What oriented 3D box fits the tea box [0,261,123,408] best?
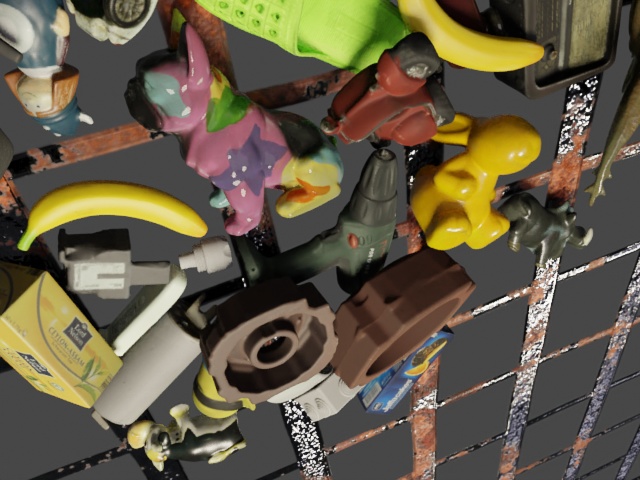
[{"bbox_3d":[-0.311,0.107,0.601,0.068,0.098,0.169,-59,143,-38],"label":"tea box"}]

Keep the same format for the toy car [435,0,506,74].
[{"bbox_3d":[0.128,-0.266,0.562,0.089,0.053,0.202,-24,133,20],"label":"toy car"}]

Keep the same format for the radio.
[{"bbox_3d":[0.261,-0.282,0.598,0.131,0.073,0.229,-26,130,-6],"label":"radio"}]

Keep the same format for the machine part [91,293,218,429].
[{"bbox_3d":[-0.222,0.159,0.706,0.243,0.079,0.079,-45,130,13],"label":"machine part"}]

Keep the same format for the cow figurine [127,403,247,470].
[{"bbox_3d":[-0.200,0.300,0.809,0.167,0.098,0.068,-11,135,-18],"label":"cow figurine"}]

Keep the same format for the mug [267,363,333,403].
[{"bbox_3d":[-0.051,0.200,0.811,0.107,0.081,0.109,-47,147,22],"label":"mug"}]

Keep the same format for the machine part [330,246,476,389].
[{"bbox_3d":[0.107,0.107,0.764,0.201,0.087,0.200,-27,155,-30],"label":"machine part"}]

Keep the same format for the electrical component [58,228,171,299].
[{"bbox_3d":[-0.236,0.027,0.617,0.119,0.048,0.074,-4,126,-23],"label":"electrical component"}]

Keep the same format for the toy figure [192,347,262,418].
[{"bbox_3d":[-0.132,0.174,0.758,0.089,0.082,0.180,3,128,-14],"label":"toy figure"}]

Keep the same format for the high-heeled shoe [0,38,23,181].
[{"bbox_3d":[-0.342,-0.117,0.453,0.145,0.086,0.248,30,120,-14],"label":"high-heeled shoe"}]

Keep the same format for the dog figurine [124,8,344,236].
[{"bbox_3d":[-0.081,-0.123,0.541,0.192,0.109,0.218,-21,128,-8],"label":"dog figurine"}]

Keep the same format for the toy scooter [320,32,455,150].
[{"bbox_3d":[0.073,-0.143,0.592,0.135,0.075,0.183,-32,162,12],"label":"toy scooter"}]

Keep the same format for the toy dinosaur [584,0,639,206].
[{"bbox_3d":[0.396,-0.263,0.593,0.471,0.105,0.198,-57,146,-9],"label":"toy dinosaur"}]

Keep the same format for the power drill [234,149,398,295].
[{"bbox_3d":[-0.001,-0.002,0.681,0.207,0.086,0.231,-22,141,-15],"label":"power drill"}]

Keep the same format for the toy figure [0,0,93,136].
[{"bbox_3d":[-0.246,-0.159,0.467,0.058,0.064,0.154,-30,135,-40],"label":"toy figure"}]

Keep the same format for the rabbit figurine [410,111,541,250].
[{"bbox_3d":[0.196,-0.089,0.661,0.122,0.162,0.173,5,144,-26],"label":"rabbit figurine"}]

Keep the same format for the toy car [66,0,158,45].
[{"bbox_3d":[-0.148,-0.256,0.425,0.201,0.074,0.056,-60,163,23],"label":"toy car"}]

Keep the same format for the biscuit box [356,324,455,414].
[{"bbox_3d":[0.141,0.211,0.924,0.062,0.059,0.202,18,115,-34],"label":"biscuit box"}]

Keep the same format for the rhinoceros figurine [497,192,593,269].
[{"bbox_3d":[0.349,-0.020,0.846,0.190,0.073,0.112,19,104,-33],"label":"rhinoceros figurine"}]

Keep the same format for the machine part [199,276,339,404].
[{"bbox_3d":[-0.062,0.124,0.664,0.179,0.056,0.179,-18,134,-20],"label":"machine part"}]
